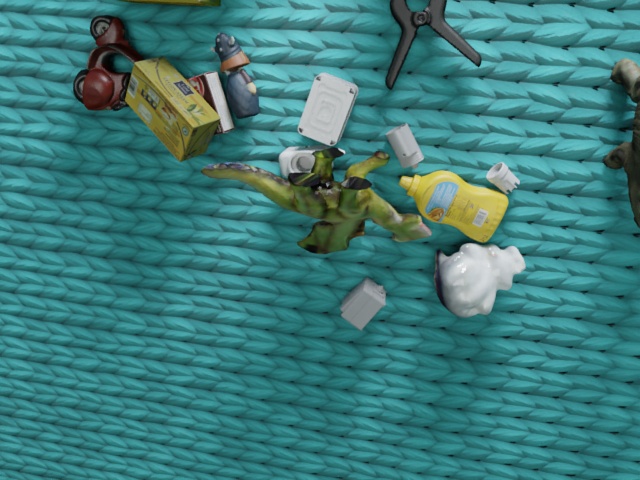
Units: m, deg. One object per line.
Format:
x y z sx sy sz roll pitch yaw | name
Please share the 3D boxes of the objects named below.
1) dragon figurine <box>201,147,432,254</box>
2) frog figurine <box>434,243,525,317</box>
0.003 -0.048 0.945 0.410 0.125 0.237 3 136 0 | dragon figurine
0.298 0.072 0.956 0.159 0.123 0.138 -10 88 25 | frog figurine
